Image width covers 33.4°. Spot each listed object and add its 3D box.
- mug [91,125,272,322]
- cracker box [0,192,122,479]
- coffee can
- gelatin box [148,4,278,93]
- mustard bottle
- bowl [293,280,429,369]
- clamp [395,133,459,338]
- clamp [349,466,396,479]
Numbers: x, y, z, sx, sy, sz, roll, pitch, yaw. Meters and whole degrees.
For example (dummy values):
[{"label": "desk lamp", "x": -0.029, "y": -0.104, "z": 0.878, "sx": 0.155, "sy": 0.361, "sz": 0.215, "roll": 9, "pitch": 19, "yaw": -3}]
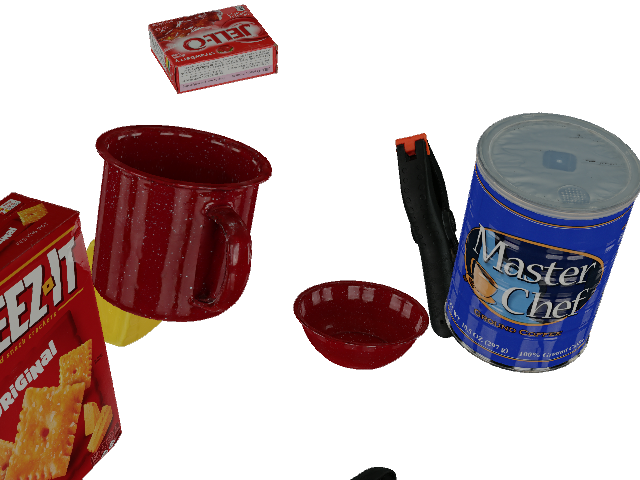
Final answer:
[{"label": "mug", "x": -0.071, "y": -0.004, "z": 0.565, "sx": 0.093, "sy": 0.081, "sz": 0.117, "roll": -6, "pitch": 28, "yaw": -38}, {"label": "cracker box", "x": -0.222, "y": 0.101, "z": 0.745, "sx": 0.072, "sy": 0.214, "sz": 0.164, "roll": 13, "pitch": 36, "yaw": 23}, {"label": "coffee can", "x": 0.142, "y": 0.002, "z": 0.702, "sx": 0.103, "sy": 0.140, "sz": 0.103, "roll": 3, "pitch": 41, "yaw": -3}, {"label": "gelatin box", "x": -0.088, "y": -0.158, "z": 0.875, "sx": 0.089, "sy": 0.030, "sz": 0.073, "roll": -16, "pitch": 43, "yaw": -17}, {"label": "mustard bottle", "x": -0.130, "y": 0.021, "z": 0.970, "sx": 0.058, "sy": 0.096, "sz": 0.191, "roll": 12, "pitch": 22, "yaw": 31}, {"label": "bowl", "x": 0.046, "y": 0.107, "z": 1.272, "sx": 0.162, "sy": 0.055, "sz": 0.162, "roll": 4, "pitch": 24, "yaw": -2}, {"label": "clamp", "x": 0.097, "y": -0.003, "z": 0.917, "sx": 0.039, "sy": 0.171, "sz": 0.120, "roll": -17, "pitch": 19, "yaw": 14}, {"label": "clamp", "x": -0.037, "y": 0.200, "z": 0.644, "sx": 0.210, "sy": 0.036, "sz": 0.164, "roll": -4, "pitch": 27, "yaw": 3}]
